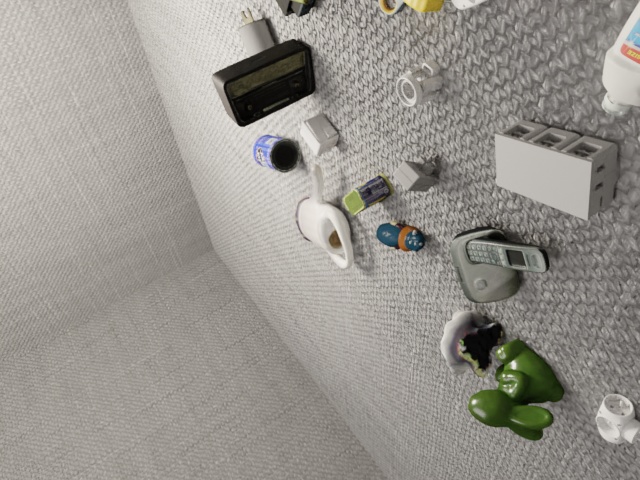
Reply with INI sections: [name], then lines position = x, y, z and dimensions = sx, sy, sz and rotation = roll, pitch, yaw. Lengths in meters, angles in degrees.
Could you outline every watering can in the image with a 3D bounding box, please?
[watering can]
position = 0.004, -0.074, 1.476
dimensions = 0.226, 0.105, 0.342
rotation = 26, 141, 57

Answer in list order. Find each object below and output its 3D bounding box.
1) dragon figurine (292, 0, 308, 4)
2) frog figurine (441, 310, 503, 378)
[dragon figurine]
position = -0.058, -0.539, 0.922
dimensions = 0.417, 0.123, 0.238
rotation = 48, 169, 31
[frog figurine]
position = 0.310, 0.222, 1.125
dimensions = 0.158, 0.122, 0.138
rotation = 156, 118, -78
